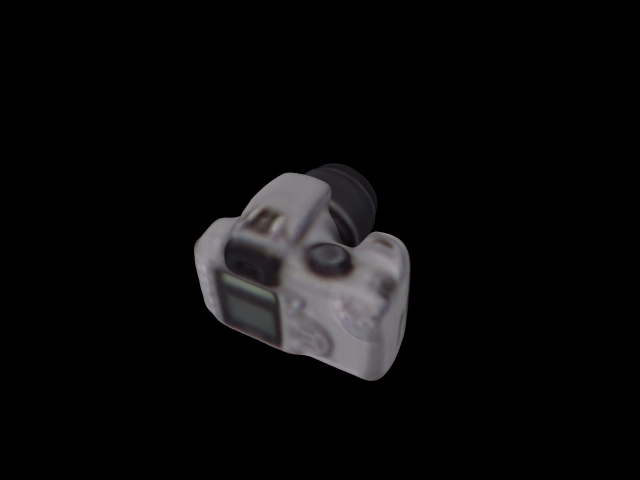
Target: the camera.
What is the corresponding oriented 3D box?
[{"bbox_3d":[0.004,0.001,0.400,0.142,0.101,0.137,19,46,19],"label":"camera"}]
